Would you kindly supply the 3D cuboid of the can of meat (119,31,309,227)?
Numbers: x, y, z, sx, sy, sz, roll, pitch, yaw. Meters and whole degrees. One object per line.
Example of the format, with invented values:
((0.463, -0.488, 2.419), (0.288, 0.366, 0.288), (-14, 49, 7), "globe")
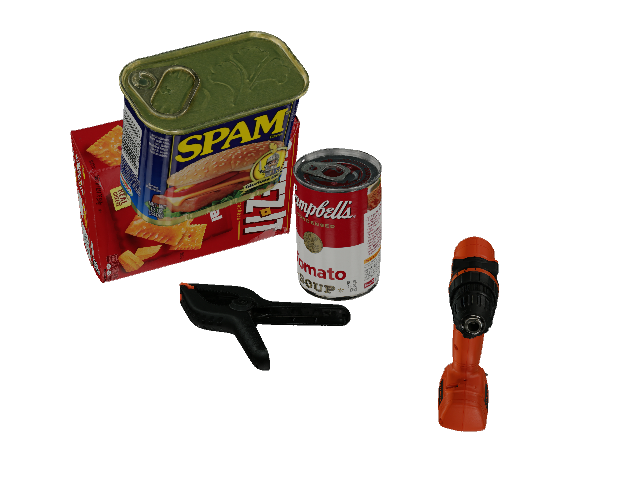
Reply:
((-0.064, -0.062, 0.608), (0.101, 0.057, 0.084), (-20, -31, -27), "can of meat")

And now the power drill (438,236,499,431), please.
((0.162, 0.109, 1.155), (0.057, 0.188, 0.184), (6, 25, 8), "power drill")

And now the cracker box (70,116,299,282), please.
((-0.133, -0.054, 1.073), (0.213, 0.072, 0.164), (-15, -38, -19), "cracker box")

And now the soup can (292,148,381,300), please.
((0.013, -0.013, 0.839), (0.068, 0.102, 0.068), (-1, 32, 0), "soup can")

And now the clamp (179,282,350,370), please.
((-0.092, 0.092, 1.256), (0.210, 0.036, 0.164), (13, 23, 27), "clamp")
